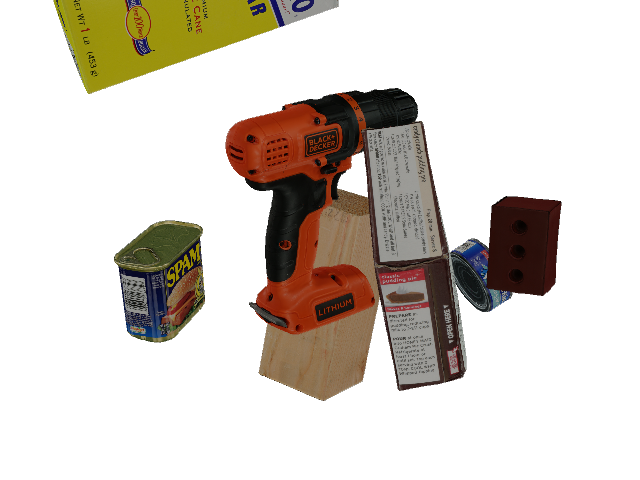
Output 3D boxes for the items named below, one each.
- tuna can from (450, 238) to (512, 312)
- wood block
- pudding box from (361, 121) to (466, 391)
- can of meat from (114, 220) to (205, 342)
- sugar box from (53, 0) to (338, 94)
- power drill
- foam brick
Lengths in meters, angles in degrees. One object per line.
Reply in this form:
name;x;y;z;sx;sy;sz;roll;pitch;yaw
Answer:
tuna can;0.188;0.042;1.272;0.033;0.086;0.086;-32;8;-13
wood block;0.007;0.054;1.162;0.090;0.206;0.090;19;17;27
pudding box;0.047;0.006;0.556;0.039;0.090;0.113;-11;40;5
can of meat;-0.154;0.040;1.046;0.057;0.084;0.102;8;27;19
sugar box;-0.074;-0.161;0.655;0.176;0.048;0.093;-20;-34;-12
power drill;0.007;-0.028;0.884;0.184;0.188;0.057;-17;26;-34
foam brick;0.179;0.004;0.939;0.053;0.078;0.051;7;16;23
